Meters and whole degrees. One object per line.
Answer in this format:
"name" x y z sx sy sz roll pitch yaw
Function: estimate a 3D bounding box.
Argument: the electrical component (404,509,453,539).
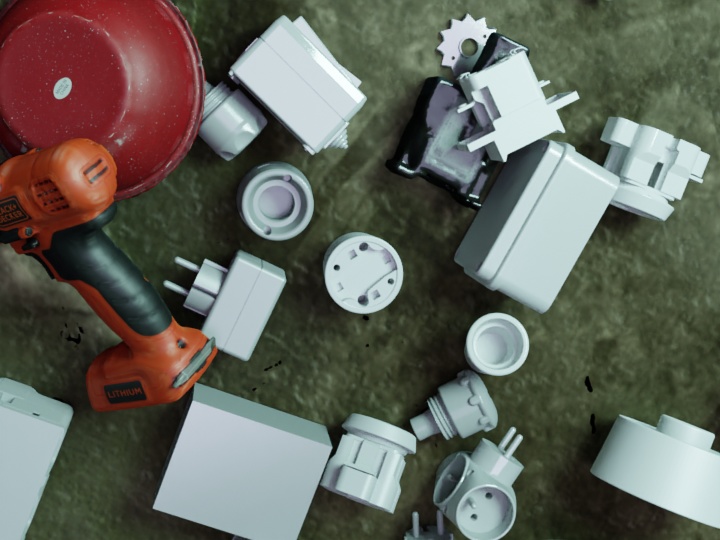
"electrical component" 0.053 0.218 0.815 0.083 0.047 0.075 -4 99 -7

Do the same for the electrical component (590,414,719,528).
"electrical component" 0.233 0.142 0.798 0.108 0.108 0.060 21 89 -10

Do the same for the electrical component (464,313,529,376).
"electrical component" 0.096 0.057 0.786 0.044 0.065 0.044 0 81 0

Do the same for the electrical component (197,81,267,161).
"electrical component" -0.099 -0.110 0.748 0.043 0.043 0.062 -44 100 1

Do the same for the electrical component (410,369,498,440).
"electrical component" 0.068 0.106 0.802 0.062 0.048 0.048 -27 101 4

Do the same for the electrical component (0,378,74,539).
"electrical component" -0.273 0.155 0.757 0.089 0.061 0.150 21 95 -10

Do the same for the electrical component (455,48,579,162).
"electrical component" 0.100 -0.111 0.725 0.081 0.042 0.063 -26 100 -2

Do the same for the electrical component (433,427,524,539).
"electrical component" 0.094 0.151 0.795 0.044 0.077 0.079 33 93 -10

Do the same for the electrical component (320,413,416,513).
"electrical component" 0.007 0.141 0.787 0.058 0.078 0.057 18 76 12

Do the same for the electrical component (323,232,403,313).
"electrical component" 0.000 0.000 0.775 0.055 0.047 0.055 -1 99 -7

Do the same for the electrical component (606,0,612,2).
"electrical component" 0.166 -0.219 0.768 0.046 0.040 0.040 19 96 -4

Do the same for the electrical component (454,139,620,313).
"electrical component" 0.124 -0.035 0.770 0.057 0.078 0.113 28 94 -13

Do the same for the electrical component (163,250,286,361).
"electrical component" -0.101 0.017 0.766 0.077 0.047 0.065 25 94 -8

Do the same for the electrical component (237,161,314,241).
"electrical component" -0.059 -0.048 0.761 0.055 0.047 0.055 -1 99 -7

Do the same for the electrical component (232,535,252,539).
"electrical component" -0.084 0.244 0.794 0.061 0.061 0.096 34 93 -11

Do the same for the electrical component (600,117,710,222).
"electrical component" 0.208 -0.071 0.786 0.078 0.058 0.057 20 94 -14

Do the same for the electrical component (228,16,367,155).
"electrical component" -0.037 -0.125 0.744 0.096 0.061 0.061 44 91 -11
